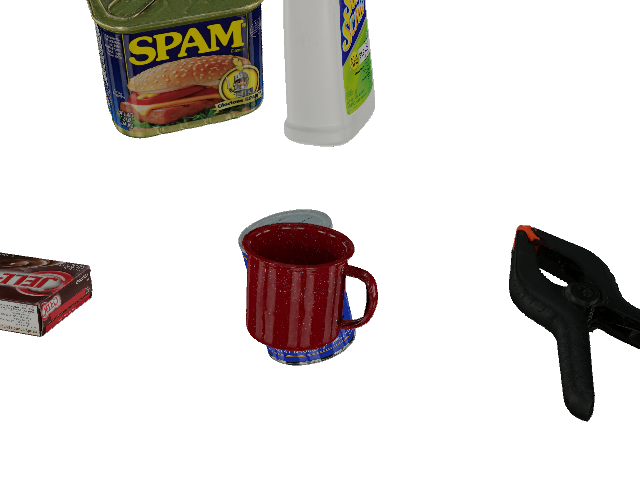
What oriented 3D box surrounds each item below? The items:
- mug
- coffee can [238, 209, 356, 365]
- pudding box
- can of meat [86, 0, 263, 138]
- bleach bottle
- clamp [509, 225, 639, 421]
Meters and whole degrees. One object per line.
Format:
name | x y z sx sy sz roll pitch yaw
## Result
mug | -0.009 0.041 0.889 0.117 0.081 0.093 10 24 13
coffee can | -0.024 0.050 1.170 0.103 0.140 0.103 -11 25 5
pudding box | -0.280 0.047 0.976 0.114 0.039 0.090 5 21 17
can of meat | -0.084 -0.115 0.645 0.102 0.084 0.057 -13 47 -14
bleach bottle | 0.001 -0.215 0.923 0.068 0.251 0.102 9 34 22
clamp | 0.198 0.051 0.761 0.120 0.039 0.171 -4 45 -20
